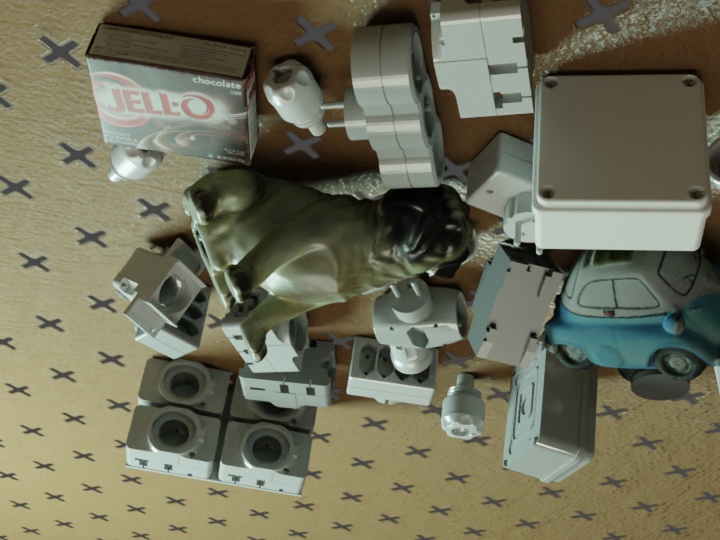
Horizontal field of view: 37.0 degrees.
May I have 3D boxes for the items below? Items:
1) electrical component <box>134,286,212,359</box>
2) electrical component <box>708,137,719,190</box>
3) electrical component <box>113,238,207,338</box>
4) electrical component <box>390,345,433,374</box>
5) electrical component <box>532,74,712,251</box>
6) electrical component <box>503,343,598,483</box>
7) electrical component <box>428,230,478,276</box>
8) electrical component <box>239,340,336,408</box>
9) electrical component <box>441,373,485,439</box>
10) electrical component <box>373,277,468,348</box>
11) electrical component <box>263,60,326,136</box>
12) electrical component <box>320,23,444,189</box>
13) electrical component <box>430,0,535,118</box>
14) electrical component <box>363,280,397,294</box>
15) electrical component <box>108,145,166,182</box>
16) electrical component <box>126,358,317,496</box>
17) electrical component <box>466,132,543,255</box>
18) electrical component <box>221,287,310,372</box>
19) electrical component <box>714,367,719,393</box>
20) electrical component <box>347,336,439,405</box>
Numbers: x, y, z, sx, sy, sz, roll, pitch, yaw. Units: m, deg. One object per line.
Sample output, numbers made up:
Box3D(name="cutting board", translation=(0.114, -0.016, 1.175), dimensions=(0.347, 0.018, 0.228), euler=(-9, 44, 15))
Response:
Box3D(name="electrical component", translation=(-0.184, 0.046, 0.998), dimensions=(0.077, 0.065, 0.047), euler=(-24, 136, 39))
Box3D(name="electrical component", translation=(0.272, -0.062, 0.760), dimensions=(0.044, 0.044, 0.065), euler=(-11, 148, 26))
Box3D(name="electrical component", translation=(-0.178, 0.013, 0.941), dimensions=(0.064, 0.081, 0.042), euler=(19, 158, 40))
Box3D(name="electrical component", translation=(0.046, 0.069, 1.011), dimensions=(0.040, 0.040, 0.046), euler=(-2, 141, 14))
Box3D(name="electrical component", translation=(0.169, -0.071, 0.705), dimensions=(0.109, 0.108, 0.056), euler=(1, 149, 10))
Box3D(name="electrical component", translation=(0.181, 0.135, 1.016), dimensions=(0.057, 0.113, 0.078), euler=(19, 146, -11))
Box3D(name="electrical component", translation=(0.067, -0.018, 0.872), dimensions=(0.040, 0.040, 0.046), euler=(23, 151, -22))
Box3D(name="electrical component", translation=(-0.071, 0.103, 1.077), dimensions=(0.089, 0.050, 0.055), euler=(5, 147, 4))
Box3D(name="electrical component", translation=(0.104, 0.134, 1.077), dimensions=(0.043, 0.062, 0.043), euler=(5, 147, 4))
Box3D(name="electrical component", translation=(0.049, 0.033, 0.949), dimensions=(0.077, 0.043, 0.079), euler=(-5, 145, 19))
Box3D(name="electrical component", translation=(-0.041, -0.116, 0.748), dimensions=(0.035, 0.035, 0.061), euler=(-7, 147, 22))
Box3D(name="electrical component", translation=(0.011, -0.107, 0.733), dimensions=(0.074, 0.052, 0.138), euler=(-1, 146, 14))
Box3D(name="electrical component", translation=(0.076, -0.141, 0.668), dimensions=(0.056, 0.050, 0.089), euler=(-2, 146, 14))
Box3D(name="electrical component", translation=(0.000, 0.000, 0.910), dimensions=(0.062, 0.043, 0.043), euler=(-20, 138, 38))
Box3D(name="electrical component", translation=(-0.175, -0.085, 0.825), dimensions=(0.035, 0.035, 0.061), euler=(27, 145, -27))
Box3D(name="electrical component", translation=(-0.143, 0.163, 1.134), dimensions=(0.186, 0.105, 0.060), euler=(10, 147, -4))
Box3D(name="electrical component", translation=(0.124, -0.046, 0.783), dimensions=(0.083, 0.075, 0.047), euler=(20, 146, -18))
Box3D(name="electrical component", translation=(-0.084, 0.054, 1.004), dimensions=(0.056, 0.050, 0.089), euler=(-3, 146, 17))
Box3D(name="electrical component", translation=(0.359, 0.066, 0.923), dimensions=(0.109, 0.056, 0.108), euler=(-6, 145, 21))
Box3D(name="electrical component", translation=(0.030, 0.109, 1.067), dimensions=(0.083, 0.047, 0.075), euler=(8, 147, -1))
